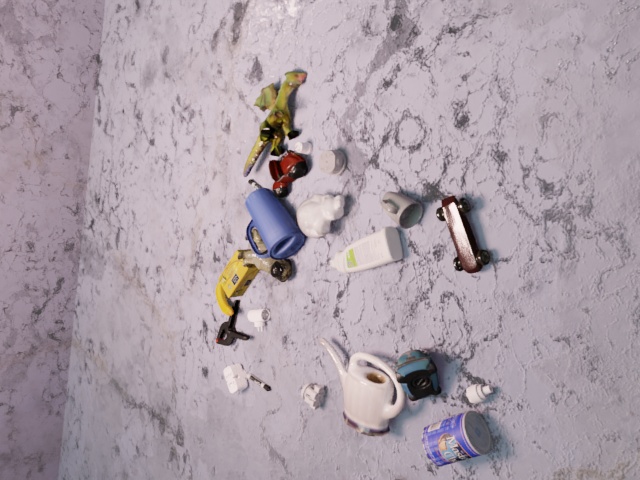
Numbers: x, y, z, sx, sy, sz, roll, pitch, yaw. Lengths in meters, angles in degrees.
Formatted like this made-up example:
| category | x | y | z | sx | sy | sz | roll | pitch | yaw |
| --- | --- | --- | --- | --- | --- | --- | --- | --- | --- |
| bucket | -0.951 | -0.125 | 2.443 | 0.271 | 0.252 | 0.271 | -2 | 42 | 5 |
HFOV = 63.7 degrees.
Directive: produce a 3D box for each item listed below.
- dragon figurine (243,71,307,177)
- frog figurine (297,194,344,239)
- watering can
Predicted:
| category | x | y | z | sx | sy | sz | roll | pitch | yaw |
| --- | --- | --- | --- | --- | --- | --- | --- | --- | --- |
| dragon figurine | -0.179 | -0.426 | 1.799 | 0.404 | 0.121 | 0.248 | -40 | 47 | 34 |
| frog figurine | 0.005 | -0.080 | 1.596 | 0.157 | 0.122 | 0.140 | -28 | 53 | 52 |
| watering can | 0.111 | 0.429 | 1.509 | 0.349 | 0.104 | 0.223 | 15 | 102 | 47 |
